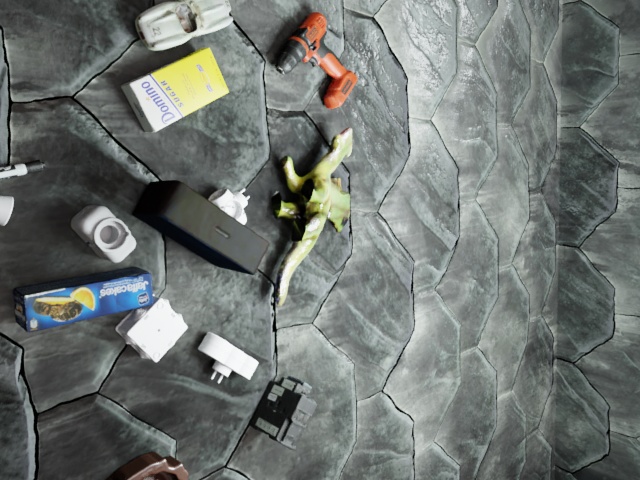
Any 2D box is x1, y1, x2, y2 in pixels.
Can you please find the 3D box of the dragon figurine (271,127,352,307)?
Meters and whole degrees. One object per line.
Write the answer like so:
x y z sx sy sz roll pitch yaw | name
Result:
0.004 -0.059 1.177 0.243 0.123 0.408 2 101 -52 | dragon figurine
